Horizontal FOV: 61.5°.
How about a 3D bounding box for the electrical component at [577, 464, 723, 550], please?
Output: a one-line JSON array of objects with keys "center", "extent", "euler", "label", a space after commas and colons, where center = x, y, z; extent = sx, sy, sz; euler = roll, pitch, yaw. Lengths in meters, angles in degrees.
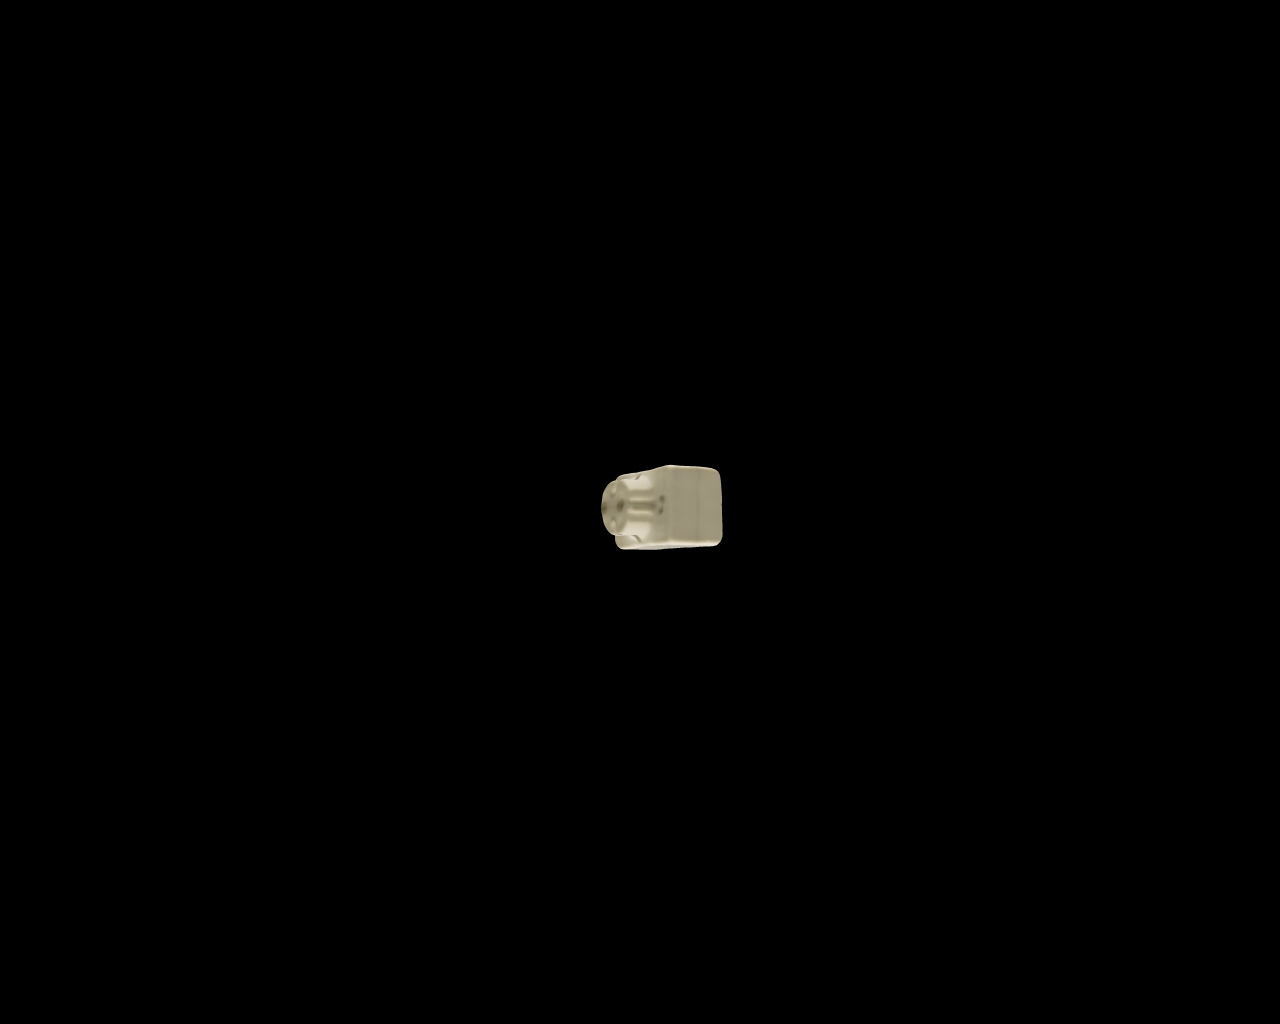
[{"center": [0.001, -0.003, 0.650], "extent": [0.077, 0.047, 0.065], "euler": [3, -5, -32], "label": "electrical component"}]
